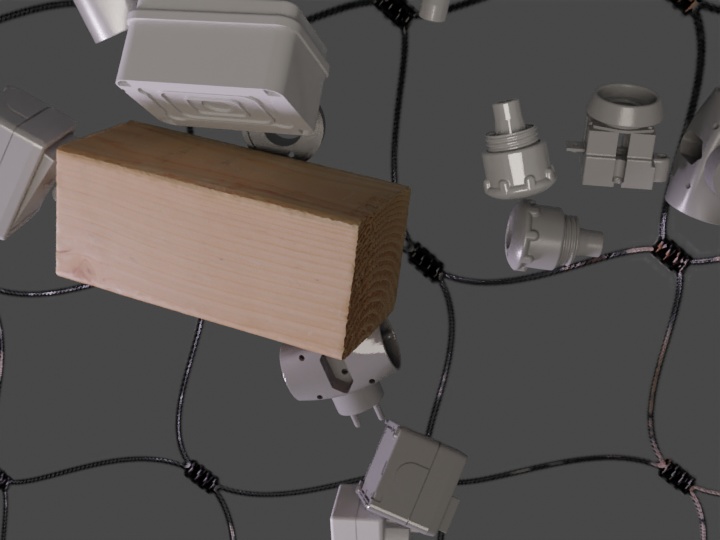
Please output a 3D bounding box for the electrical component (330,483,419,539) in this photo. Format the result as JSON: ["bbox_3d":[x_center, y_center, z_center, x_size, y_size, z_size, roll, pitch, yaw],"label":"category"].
[{"bbox_3d":[0.020,0.204,0.821,0.077,0.047,0.065,1,113,8],"label":"electrical component"}]

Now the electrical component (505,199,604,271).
[{"bbox_3d":[0.130,-0.021,0.716,0.062,0.048,0.048,7,113,-3],"label":"electrical component"}]

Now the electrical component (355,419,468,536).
[{"bbox_3d":[0.038,0.148,0.774,0.061,0.096,0.061,24,84,-2],"label":"electrical component"}]

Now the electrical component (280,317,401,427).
[{"bbox_3d":[-0.007,0.078,0.774,0.077,0.043,0.079,-19,109,14],"label":"electrical component"}]

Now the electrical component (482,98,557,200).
[{"bbox_3d":[0.100,-0.079,0.696,0.048,0.048,0.062,-10,104,11],"label":"electrical component"}]

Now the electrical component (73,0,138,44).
[{"bbox_3d":[-0.151,-0.195,0.680,0.079,0.043,0.077,-20,108,15],"label":"electrical component"}]

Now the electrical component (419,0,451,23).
[{"bbox_3d":[0.051,-0.184,0.659,0.048,0.048,0.062,13,121,2],"label":"electrical component"}]

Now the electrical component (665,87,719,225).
[{"bbox_3d":[0.230,-0.064,0.665,0.043,0.079,0.077,15,114,-9],"label":"electrical component"}]

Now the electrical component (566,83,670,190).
[{"bbox_3d":[0.166,-0.085,0.683,0.066,0.048,0.055,5,121,6],"label":"electrical component"}]

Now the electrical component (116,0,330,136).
[{"bbox_3d":[-0.083,-0.126,0.666,0.113,0.078,0.057,7,78,18],"label":"electrical component"}]

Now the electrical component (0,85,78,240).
[{"bbox_3d":[-0.240,-0.066,0.735,0.061,0.061,0.096,29,113,-5],"label":"electrical component"}]
